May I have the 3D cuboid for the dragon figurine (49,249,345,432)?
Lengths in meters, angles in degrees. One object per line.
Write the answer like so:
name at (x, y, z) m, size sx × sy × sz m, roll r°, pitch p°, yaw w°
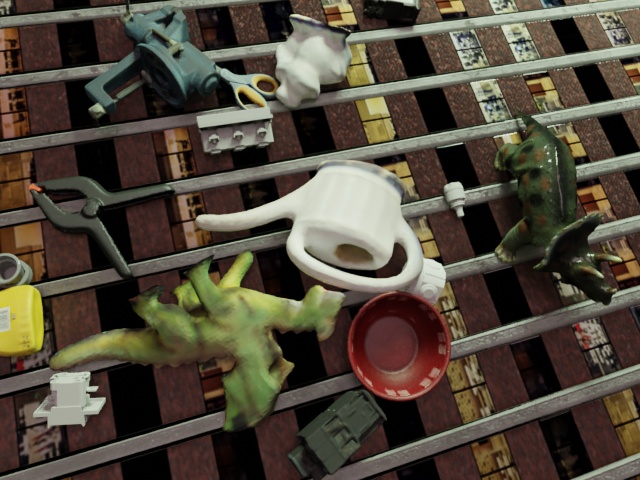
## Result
dragon figurine at (-0.154, 0.163, 0.741) m, size 0.411 × 0.121 × 0.244 m, roll -31°, pitch 84°, yaw -2°

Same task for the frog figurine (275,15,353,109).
frog figurine at (-0.018, -0.318, 0.948) m, size 0.137 × 0.124 × 0.157 m, roll 15°, pitch 105°, yaw -13°

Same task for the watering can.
watering can at (0.002, -0.041, 0.812) m, size 0.348 × 0.101 × 0.230 m, roll 19°, pitch 53°, yaw 1°
